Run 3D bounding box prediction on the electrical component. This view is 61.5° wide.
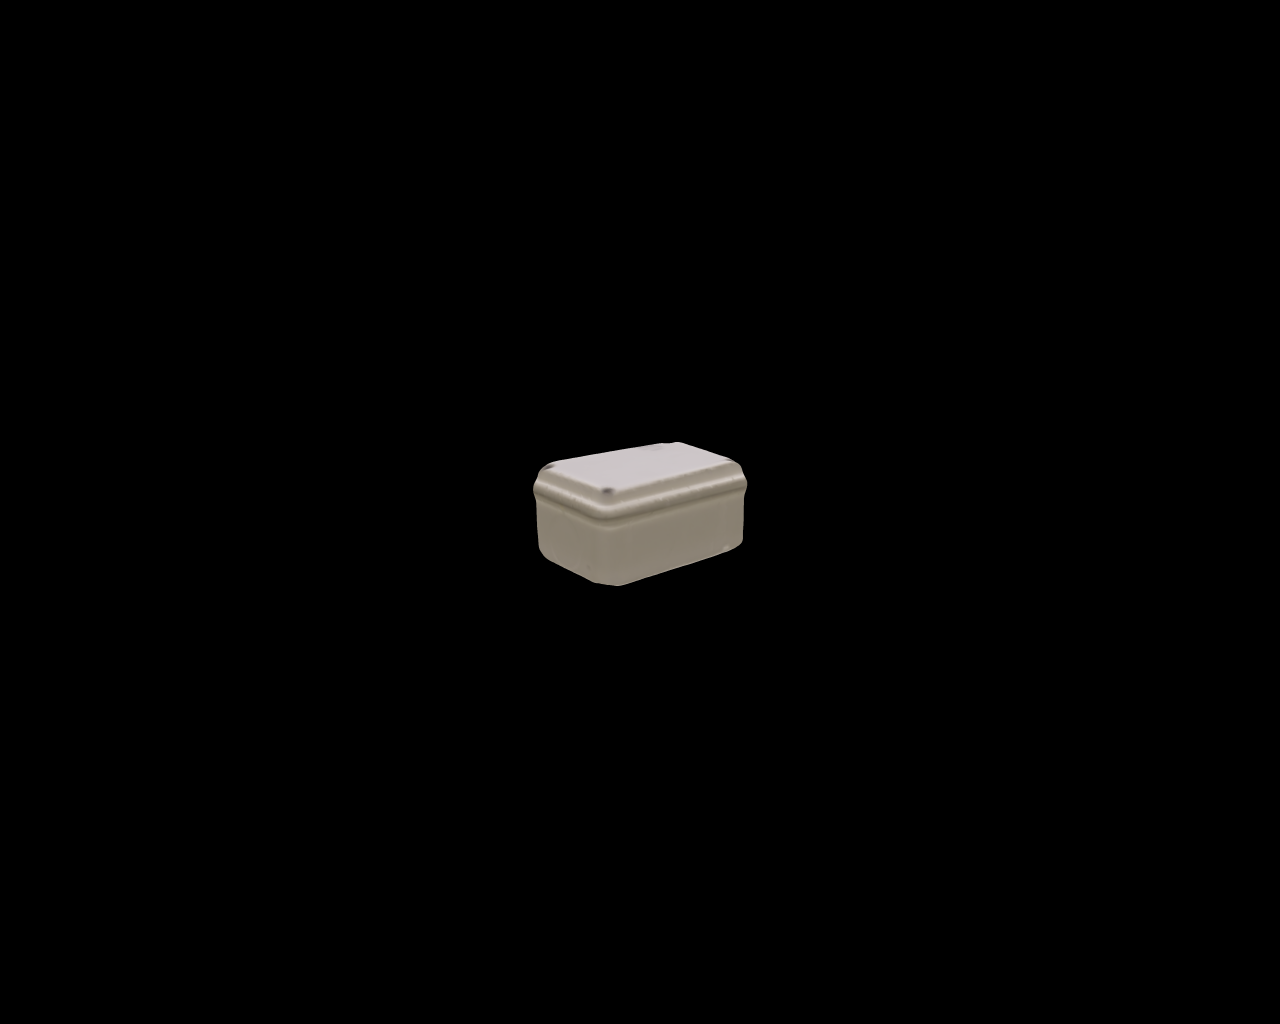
[{"bbox_3d":[0.001,-0.003,0.650,0.113,0.057,0.078,-14,22,-36],"label":"electrical component"}]
